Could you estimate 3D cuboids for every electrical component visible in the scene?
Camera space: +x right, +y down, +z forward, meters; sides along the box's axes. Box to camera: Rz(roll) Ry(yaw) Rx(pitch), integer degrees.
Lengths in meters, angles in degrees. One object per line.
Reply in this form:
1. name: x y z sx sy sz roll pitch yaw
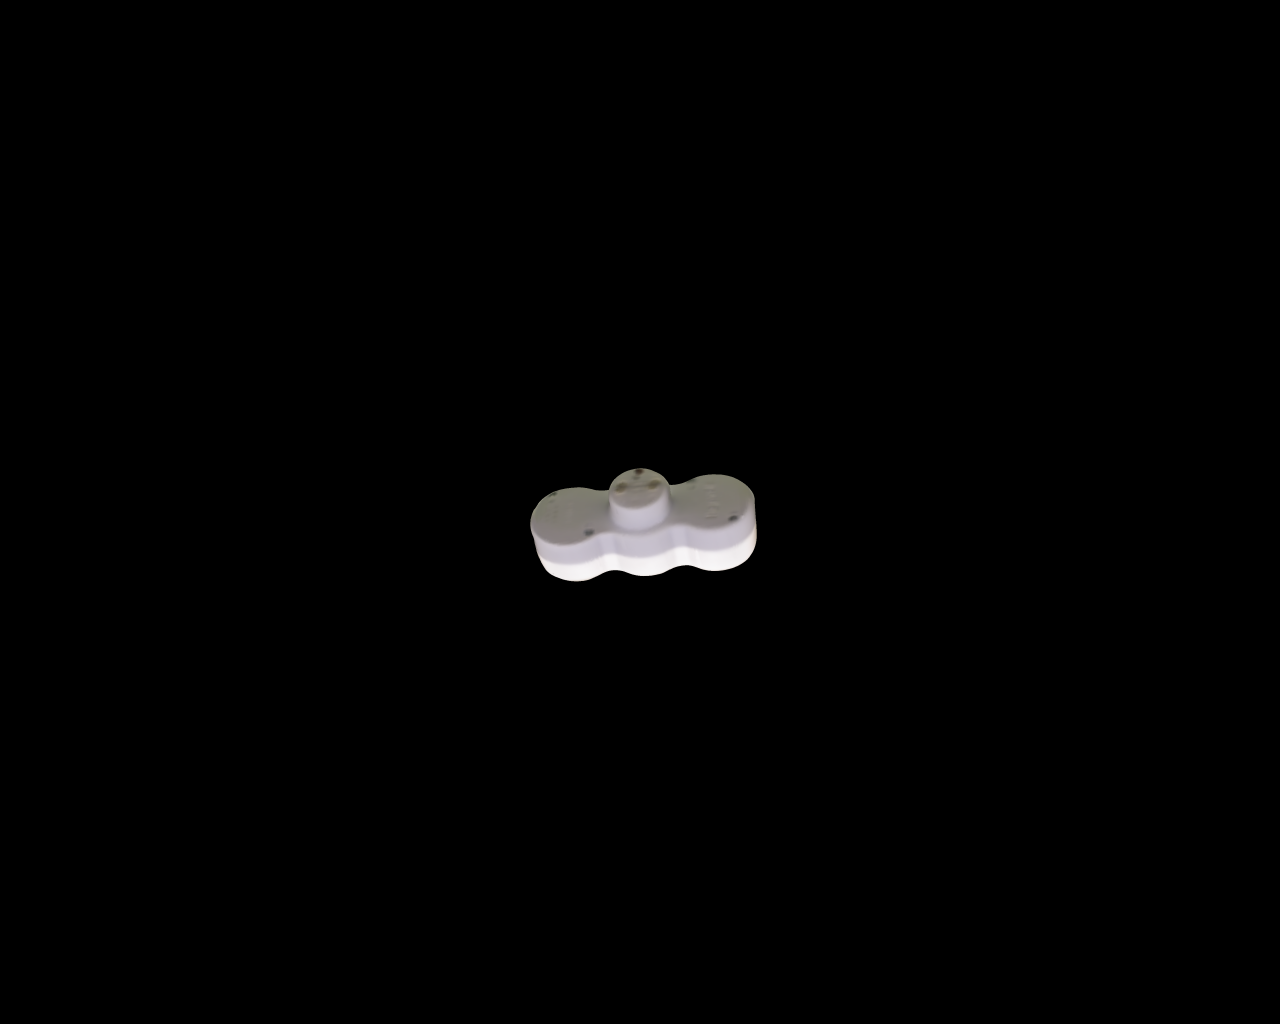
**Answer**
1. electrical component: 0.001 -0.003 0.650 0.138 0.073 0.052 -4 44 4
